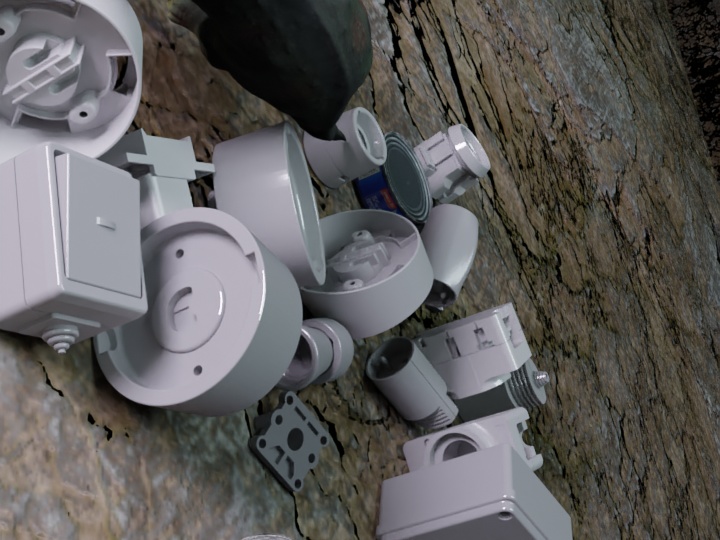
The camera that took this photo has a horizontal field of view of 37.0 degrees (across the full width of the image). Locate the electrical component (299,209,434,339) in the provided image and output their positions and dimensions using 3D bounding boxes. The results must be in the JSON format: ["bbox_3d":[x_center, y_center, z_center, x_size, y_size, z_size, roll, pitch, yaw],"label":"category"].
[{"bbox_3d":[0.000,0.000,0.765,0.064,0.099,0.099,60,27,-31],"label":"electrical component"}]

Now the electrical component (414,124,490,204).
[{"bbox_3d":[0.087,-0.103,1.031,0.078,0.057,0.058,23,39,-56],"label":"electrical component"}]

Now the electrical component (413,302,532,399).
[{"bbox_3d":[0.089,0.070,0.886,0.050,0.089,0.055,-25,94,-64],"label":"electrical component"}]

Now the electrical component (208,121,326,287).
[{"bbox_3d":[-0.064,-0.037,0.696,0.108,0.060,0.108,-12,90,-85],"label":"electrical component"}]

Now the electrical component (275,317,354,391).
[{"bbox_3d":[-0.034,0.055,0.715,0.055,0.045,0.045,-4,75,-63],"label":"electrical component"}]

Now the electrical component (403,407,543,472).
[{"bbox_3d":[0.085,0.143,0.827,0.056,0.089,0.050,-3,74,-63],"label":"electrical component"}]

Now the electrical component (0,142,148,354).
[{"bbox_3d":[-0.145,-0.007,0.532,0.062,0.061,0.096,21,53,-56],"label":"electrical component"}]

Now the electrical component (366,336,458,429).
[{"bbox_3d":[0.044,0.094,0.836,0.081,0.043,0.043,52,31,-31],"label":"electrical component"}]

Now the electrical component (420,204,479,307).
[{"bbox_3d":[0.063,-0.005,0.913,0.043,0.079,0.077,25,58,-9],"label":"electrical component"}]

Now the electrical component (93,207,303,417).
[{"bbox_3d":[-0.082,0.027,0.581,0.060,0.108,0.108,37,41,-56],"label":"electrical component"}]

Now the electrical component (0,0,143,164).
[{"bbox_3d":[-0.159,-0.103,0.540,0.099,0.099,0.064,48,28,-37],"label":"electrical component"}]

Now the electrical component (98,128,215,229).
[{"bbox_3d":[-0.122,-0.044,0.625,0.081,0.042,0.063,-2,77,-62],"label":"electrical component"}]

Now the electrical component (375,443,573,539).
[{"bbox_3d":[0.084,0.187,0.774,0.108,0.109,0.056,50,30,-33],"label":"electrical component"}]

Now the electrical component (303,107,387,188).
[{"bbox_3d":[-0.011,-0.100,0.866,0.055,0.047,0.055,42,37,-43],"label":"electrical component"}]

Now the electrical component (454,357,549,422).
[{"bbox_3d":[0.127,0.105,0.943,0.043,0.081,0.043,42,38,-43],"label":"electrical component"}]
